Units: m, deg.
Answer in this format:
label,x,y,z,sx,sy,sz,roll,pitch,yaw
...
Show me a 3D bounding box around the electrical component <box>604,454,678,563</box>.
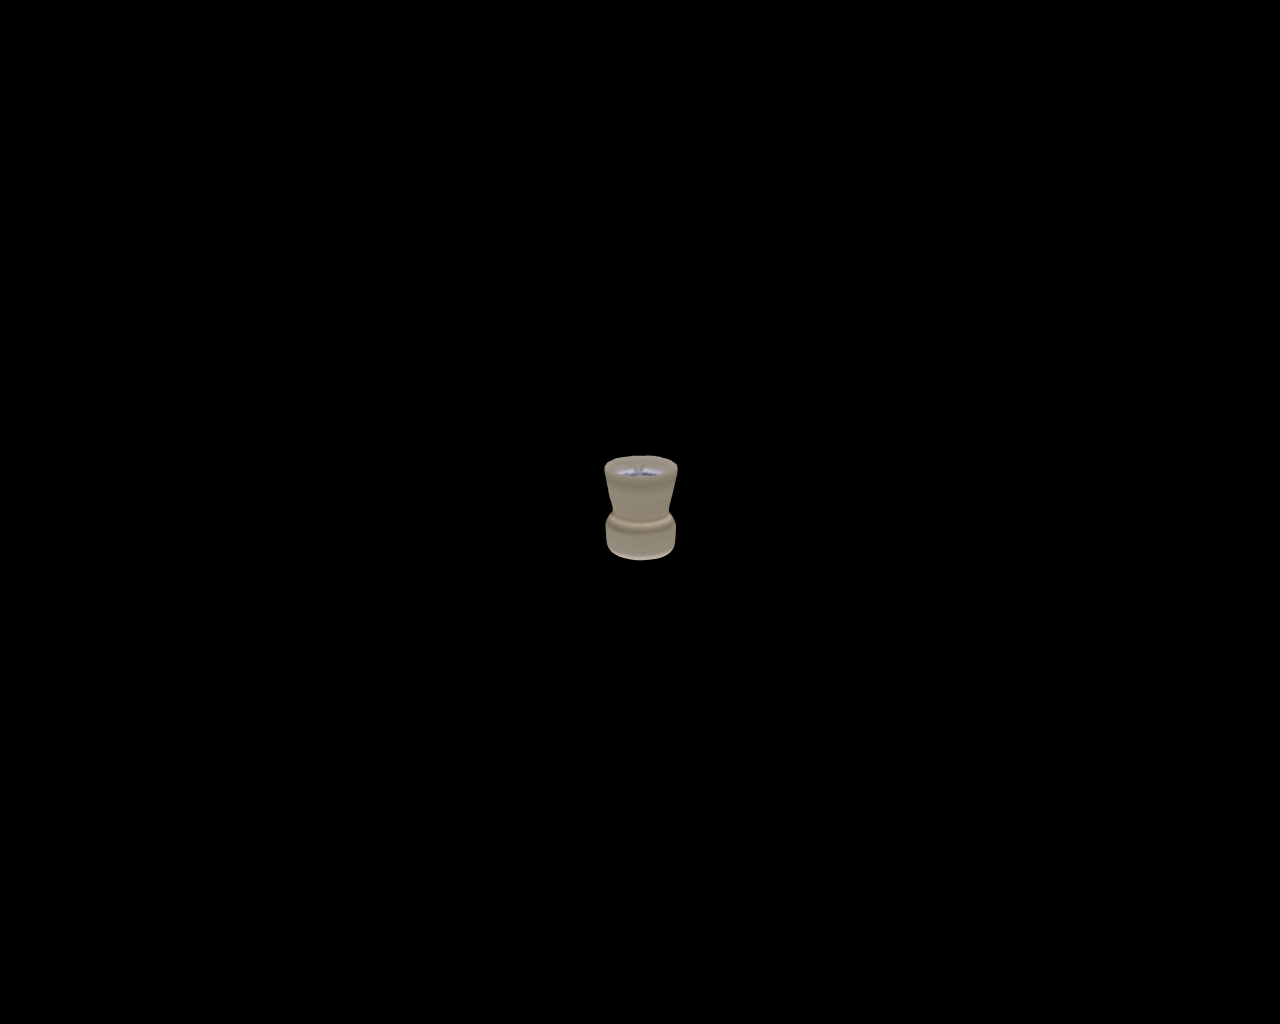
label,x,y,z,sx,sy,sz,roll,pitch,yaw
electrical component,0.001,-0.003,0.650,0.045,0.055,0.045,0,20,0
